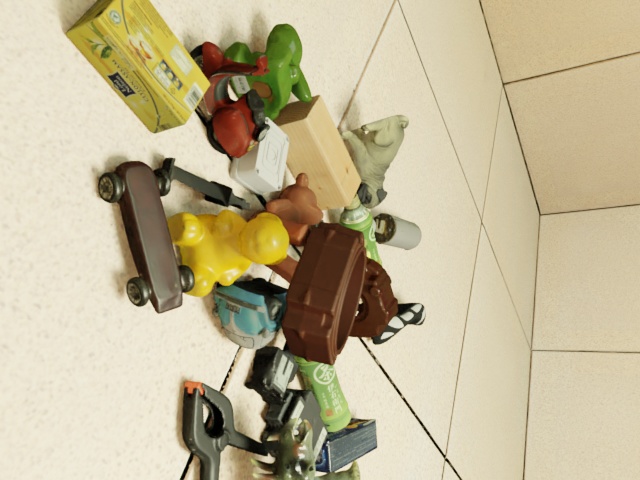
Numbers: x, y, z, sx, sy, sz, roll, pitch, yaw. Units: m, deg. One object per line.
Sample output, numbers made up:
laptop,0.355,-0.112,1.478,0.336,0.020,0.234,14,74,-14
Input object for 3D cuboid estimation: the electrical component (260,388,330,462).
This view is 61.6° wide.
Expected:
electrical component,-0.044,0.330,0.945,0.134,0.058,0.115,66,34,-27

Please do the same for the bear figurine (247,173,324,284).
bear figurine,-0.042,-0.029,0.952,0.196,0.132,0.120,-39,147,-50

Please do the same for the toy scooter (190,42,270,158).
toy scooter,-0.126,-0.221,0.834,0.075,0.135,0.183,-44,123,-54

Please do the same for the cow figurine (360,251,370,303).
cow figurine,0.066,0.087,1.149,0.167,0.098,0.068,75,24,-52

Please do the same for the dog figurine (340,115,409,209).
dog figurine,0.143,-0.177,1.238,0.121,0.172,0.190,-26,100,-46

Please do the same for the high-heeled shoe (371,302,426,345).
high-heeled shoe,0.201,0.220,1.345,0.248,0.086,0.145,37,58,-45

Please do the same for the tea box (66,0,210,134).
tea box,-0.236,-0.240,0.720,0.169,0.068,0.098,54,42,-37

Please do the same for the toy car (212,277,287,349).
toy car,-0.106,0.119,0.855,0.161,0.109,0.103,4,104,-69

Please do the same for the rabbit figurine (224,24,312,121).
rabbit figurine,-0.069,-0.306,0.954,0.158,0.121,0.170,61,40,-43

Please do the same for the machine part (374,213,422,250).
machine part,0.196,-0.019,1.376,0.243,0.079,0.079,10,76,-58

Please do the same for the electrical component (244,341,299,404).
electrical component,-0.075,0.212,0.922,0.074,0.048,0.119,50,44,-42

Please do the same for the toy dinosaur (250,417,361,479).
toy dinosaur,-0.019,0.460,0.887,0.131,0.192,0.404,-106,-168,-49

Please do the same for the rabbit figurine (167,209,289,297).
rabbit figurine,-0.112,0.011,0.782,0.162,0.173,0.121,-5,85,-54

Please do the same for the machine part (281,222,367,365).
machine part,0.014,0.090,0.886,0.201,0.087,0.201,79,28,-57

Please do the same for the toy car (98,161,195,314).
toy car,-0.228,-0.004,0.708,0.089,0.053,0.202,-19,97,-53

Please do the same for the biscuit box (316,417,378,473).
biscuit box,0.045,0.405,1.073,0.202,0.059,0.062,9,76,-58

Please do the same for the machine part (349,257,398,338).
machine part,0.065,0.113,1.057,0.056,0.180,0.179,-44,122,-48

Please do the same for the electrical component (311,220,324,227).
electrical component,-0.002,-0.004,1.067,0.102,0.045,0.078,20,76,-74

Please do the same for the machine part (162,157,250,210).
machine part,-0.174,-0.079,0.799,0.138,0.084,0.039,26,93,-44
